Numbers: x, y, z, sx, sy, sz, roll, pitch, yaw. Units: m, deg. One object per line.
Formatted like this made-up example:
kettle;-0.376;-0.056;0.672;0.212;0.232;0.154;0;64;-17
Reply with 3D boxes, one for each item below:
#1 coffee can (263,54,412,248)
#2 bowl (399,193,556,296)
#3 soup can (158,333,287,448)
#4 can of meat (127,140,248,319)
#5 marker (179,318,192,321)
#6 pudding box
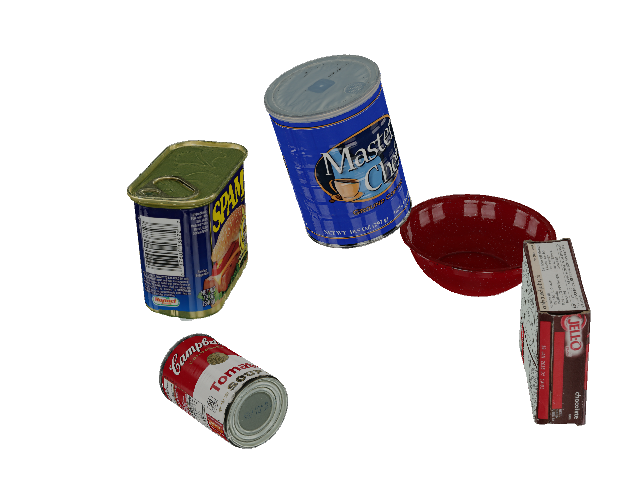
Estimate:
coffee can;0.018;-0.079;0.950;0.103;0.140;0.103;-12;35;8
bowl;0.162;0.012;1.119;0.162;0.055;0.162;0;31;0
soup can;-0.085;0.130;0.927;0.068;0.068;0.102;0;17;-42
can of meat;-0.082;-0.008;0.697;0.057;0.084;0.102;5;26;12
marker;-0.150;0.027;1.123;0.020;0.121;0.020;-9;19;3
pudding box;0.164;0.061;0.750;0.039;0.090;0.113;-1;26;4
